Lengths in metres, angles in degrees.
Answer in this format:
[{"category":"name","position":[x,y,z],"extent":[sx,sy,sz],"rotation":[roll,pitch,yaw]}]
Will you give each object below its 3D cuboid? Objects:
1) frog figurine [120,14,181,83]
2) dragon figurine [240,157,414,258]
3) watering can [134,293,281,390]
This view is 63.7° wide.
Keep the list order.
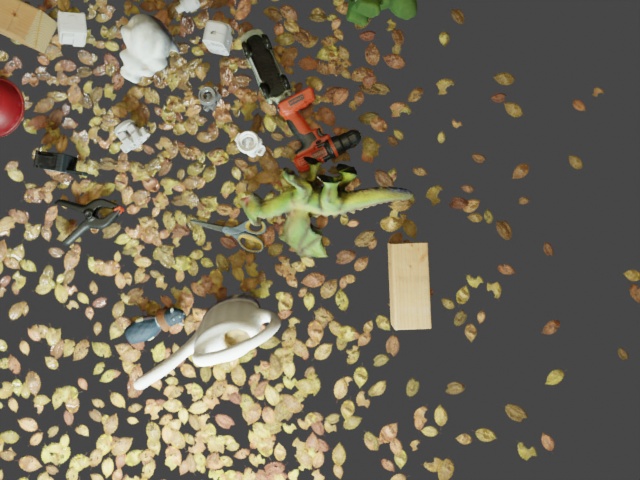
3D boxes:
[{"category":"frog figurine","position":[-0.448,-0.480,1.294],"extent":[0.161,0.123,0.136],"rotation":[-46,108,-11]},{"category":"dragon figurine","position":[0.004,-0.064,1.277],"extent":[0.410,0.124,0.238],"rotation":[15,116,-3]},{"category":"watering can","position":[-0.257,0.231,1.215],"extent":[0.347,0.227,0.103],"rotation":[-20,107,1]}]
